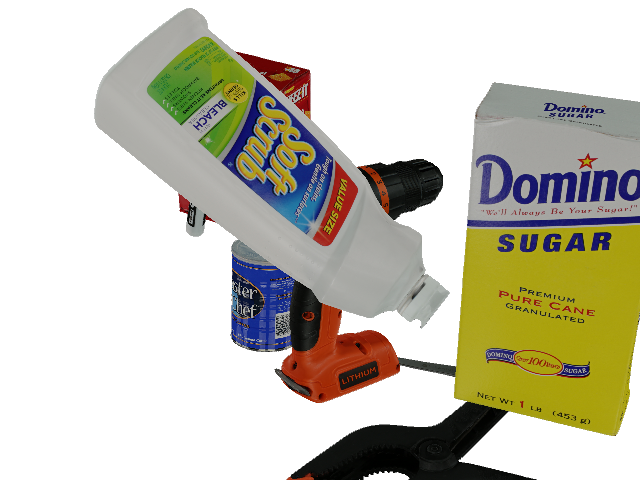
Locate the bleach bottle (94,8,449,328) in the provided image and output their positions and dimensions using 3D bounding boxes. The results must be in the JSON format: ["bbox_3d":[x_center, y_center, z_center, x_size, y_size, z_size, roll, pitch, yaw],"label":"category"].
[{"bbox_3d":[-0.021,-0.038,0.685,0.251,0.102,0.068,38,-32,8],"label":"bleach bottle"}]

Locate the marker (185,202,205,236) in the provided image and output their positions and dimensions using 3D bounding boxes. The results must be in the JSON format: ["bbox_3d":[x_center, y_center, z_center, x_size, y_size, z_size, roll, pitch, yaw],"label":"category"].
[{"bbox_3d":[-0.118,-0.048,1.050,0.020,0.020,0.121,0,-38,-13],"label":"marker"}]

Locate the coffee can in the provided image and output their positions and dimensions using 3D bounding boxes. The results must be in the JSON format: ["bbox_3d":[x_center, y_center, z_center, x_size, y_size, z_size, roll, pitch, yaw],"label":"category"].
[{"bbox_3d":[-0.077,0.074,1.523,0.103,0.140,0.103,2,22,-1],"label":"coffee can"}]

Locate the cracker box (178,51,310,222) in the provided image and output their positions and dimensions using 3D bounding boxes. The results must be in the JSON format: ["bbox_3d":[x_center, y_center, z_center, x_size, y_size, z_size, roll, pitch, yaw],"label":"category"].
[{"bbox_3d":[-0.097,-0.116,1.300,0.164,0.214,0.072,18,38,24],"label":"cracker box"}]

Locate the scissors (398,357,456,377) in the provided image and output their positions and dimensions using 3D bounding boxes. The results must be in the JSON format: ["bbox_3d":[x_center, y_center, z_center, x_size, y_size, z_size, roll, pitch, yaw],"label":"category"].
[{"bbox_3d":[0.154,0.115,0.971,0.202,0.016,0.096,18,31,19],"label":"scissors"}]

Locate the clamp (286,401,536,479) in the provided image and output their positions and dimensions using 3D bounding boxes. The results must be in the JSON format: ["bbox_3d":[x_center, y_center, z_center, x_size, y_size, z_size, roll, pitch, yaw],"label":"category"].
[{"bbox_3d":[0.079,0.148,0.726,0.210,0.036,0.164,-6,28,-4],"label":"clamp"}]

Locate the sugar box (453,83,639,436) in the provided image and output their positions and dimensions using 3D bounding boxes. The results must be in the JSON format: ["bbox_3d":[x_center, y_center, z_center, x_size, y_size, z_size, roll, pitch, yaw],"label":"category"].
[{"bbox_3d":[0.122,0.012,0.550,0.093,0.176,0.048,10,35,19],"label":"sugar box"}]

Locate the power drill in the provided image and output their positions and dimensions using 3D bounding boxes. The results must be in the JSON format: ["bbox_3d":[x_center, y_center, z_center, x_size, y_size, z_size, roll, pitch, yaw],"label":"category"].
[{"bbox_3d":[0.027,0.030,0.896,0.184,0.188,0.057,-16,25,-30],"label":"power drill"}]
